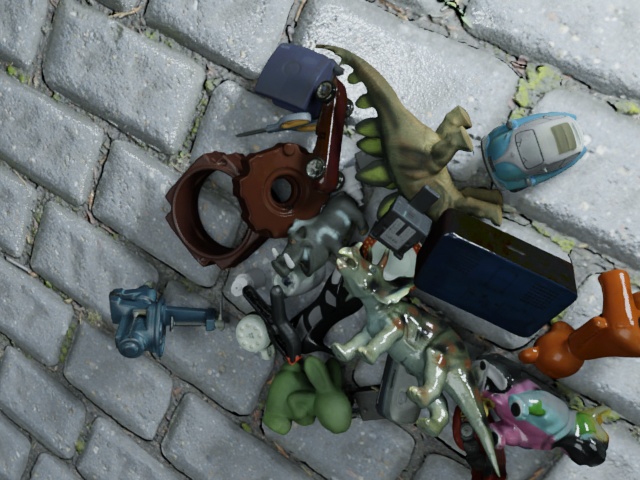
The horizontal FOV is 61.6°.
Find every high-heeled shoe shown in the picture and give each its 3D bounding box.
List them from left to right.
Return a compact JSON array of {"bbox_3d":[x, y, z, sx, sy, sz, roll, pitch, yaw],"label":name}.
[{"bbox_3d":[0.005,0.109,1.031,0.145,0.086,0.248,22,100,44],"label":"high-heeled shoe"}]

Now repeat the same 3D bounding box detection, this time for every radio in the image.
[{"bbox_3d":[0.272,0.057,0.857,0.230,0.073,0.131,25,130,-2],"label":"radio"}]

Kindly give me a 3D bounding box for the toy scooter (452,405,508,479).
[{"bbox_3d":[0.277,0.377,0.928,0.075,0.135,0.183,-19,91,25],"label":"toy scooter"}]

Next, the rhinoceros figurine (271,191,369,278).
[{"bbox_3d":[-0.002,-0.003,0.947,0.190,0.073,0.112,-45,120,-10],"label":"rhinoceros figurine"}]

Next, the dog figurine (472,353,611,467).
[{"bbox_3d":[0.366,0.280,0.886,0.219,0.192,0.108,13,115,-21],"label":"dog figurine"}]

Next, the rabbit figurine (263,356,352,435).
[{"bbox_3d":[-0.004,0.304,1.037,0.170,0.121,0.159,7,83,38],"label":"rabbit figurine"}]

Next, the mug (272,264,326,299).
[{"bbox_3d":[-0.053,0.073,1.020,0.081,0.107,0.109,47,111,10],"label":"mug"}]

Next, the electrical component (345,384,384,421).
[{"bbox_3d":[0.093,0.313,1.039,0.102,0.045,0.078,-8,95,23],"label":"electrical component"}]

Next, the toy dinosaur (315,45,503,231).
[{"bbox_3d":[0.158,-0.130,0.878,0.199,0.105,0.470,-22,102,26],"label":"toy dinosaur"}]

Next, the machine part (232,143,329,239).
[{"bbox_3d":[-0.069,-0.088,0.970,0.179,0.056,0.179,-4,101,-22],"label":"machine part"}]

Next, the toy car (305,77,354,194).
[{"bbox_3d":[0.014,-0.180,0.933,0.053,0.089,0.202,2,82,31],"label":"toy car"}]

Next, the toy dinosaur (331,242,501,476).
[{"bbox_3d":[0.166,0.177,0.886,0.405,0.192,0.131,41,156,6],"label":"toy dinosaur"}]

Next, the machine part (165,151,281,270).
[{"bbox_3d":[-0.194,-0.058,1.065,0.201,0.087,0.201,-41,82,23],"label":"machine part"}]

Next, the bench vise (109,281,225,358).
[{"bbox_3d":[-0.321,0.163,1.129,0.241,0.224,0.128,1,107,-9],"label":"bench vise"}]

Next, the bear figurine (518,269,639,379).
[{"bbox_3d":[0.423,0.147,0.854,0.120,0.132,0.196,28,147,-20],"label":"bear figurine"}]

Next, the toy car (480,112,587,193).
[{"bbox_3d":[0.336,-0.139,0.807,0.162,0.103,0.109,-17,92,-5],"label":"toy car"}]

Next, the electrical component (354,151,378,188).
[{"bbox_3d":[0.094,-0.146,0.967,0.063,0.021,0.094,-19,94,24],"label":"electrical component"}]

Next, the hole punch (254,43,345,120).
[{"bbox_3d":[-0.044,-0.288,0.962,0.142,0.092,0.115,24,104,20],"label":"hole punch"}]

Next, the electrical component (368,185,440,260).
[{"bbox_3d":[0.142,-0.031,0.863,0.075,0.048,0.119,39,131,-7],"label":"electrical component"}]

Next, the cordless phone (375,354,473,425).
[{"bbox_3d":[0.200,0.265,0.960,0.184,0.088,0.146,14,77,5],"label":"cordless phone"}]
